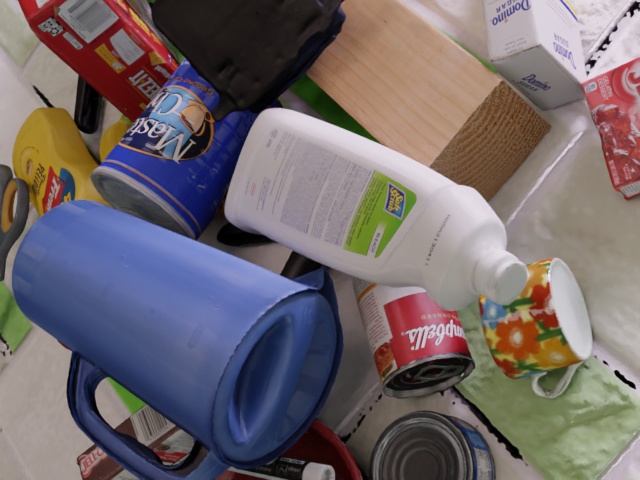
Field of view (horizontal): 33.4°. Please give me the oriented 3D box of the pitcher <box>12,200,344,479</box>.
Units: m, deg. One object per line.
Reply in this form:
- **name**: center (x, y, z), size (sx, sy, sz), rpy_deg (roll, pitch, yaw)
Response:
- **pitcher**: center (-0.118, 0.064, 0.777), size (0.243, 0.148, 0.145), rpy_deg (23, 117, 34)

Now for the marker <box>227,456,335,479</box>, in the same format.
- **marker**: center (-0.043, 0.163, 0.773), size (0.121, 0.020, 0.020), rpy_deg (3, 76, 37)

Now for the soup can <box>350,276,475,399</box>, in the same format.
- **soup can**: center (0.065, 0.055, 0.774), size (0.069, 0.068, 0.102), rpy_deg (-30, 59, 25)

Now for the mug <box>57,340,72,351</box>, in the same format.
- **mug**: center (-0.174, 0.048, 0.940), size (0.093, 0.081, 0.117), rpy_deg (-2, 74, 35)

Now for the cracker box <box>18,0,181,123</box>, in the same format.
- **cracker box**: center (-0.216, -0.225, 0.964), size (0.072, 0.164, 0.214), rpy_deg (-36, 52, 7)

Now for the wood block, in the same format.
- **wood block**: center (0.064, -0.123, 0.822), size (0.090, 0.090, 0.206), rpy_deg (-51, 53, 11)

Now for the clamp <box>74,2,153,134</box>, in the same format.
- **clamp**: center (-0.227, -0.218, 1.100), size (0.165, 0.036, 0.210), rpy_deg (-47, 54, 11)

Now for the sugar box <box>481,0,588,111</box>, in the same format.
- **sugar box**: center (0.150, -0.193, 0.783), size (0.048, 0.093, 0.176), rpy_deg (-15, 66, 32)

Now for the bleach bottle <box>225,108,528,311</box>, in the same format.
- **bleach bottle**: center (0.036, -0.011, 0.729), size (0.251, 0.067, 0.102), rpy_deg (31, 106, 45)

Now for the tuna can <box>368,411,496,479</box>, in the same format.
- **tuna can**: center (0.077, 0.164, 0.749), size (0.086, 0.033, 0.086), rpy_deg (-13, 67, 32)

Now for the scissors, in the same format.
- **scissors**: center (-0.312, 0.023, 1.056), size (0.096, 0.016, 0.202), rpy_deg (-7, 82, 52)

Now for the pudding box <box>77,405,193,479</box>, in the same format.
- **pudding box**: center (-0.124, 0.167, 0.858), size (0.114, 0.089, 0.039), rpy_deg (-36, 58, 20)

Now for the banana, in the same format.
- **banana**: center (-0.157, -0.062, 0.995), size (0.070, 0.037, 0.198), rpy_deg (-53, 52, 9)

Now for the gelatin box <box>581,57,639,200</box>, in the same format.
- **gelatin box**: center (0.227, -0.082, 0.728), size (0.073, 0.030, 0.089), rpy_deg (-23, 63, 27)

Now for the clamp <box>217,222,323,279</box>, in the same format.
- **clamp**: center (-0.006, 0.001, 0.862), size (0.172, 0.039, 0.120), rpy_deg (-32, 59, 23)

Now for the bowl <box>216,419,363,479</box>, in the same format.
- **bowl**: center (-0.020, 0.211, 0.788), size (0.162, 0.055, 0.162), rpy_deg (-13, 67, 32)

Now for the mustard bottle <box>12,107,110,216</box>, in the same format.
- **mustard bottle**: center (-0.236, -0.037, 1.025), size (0.192, 0.058, 0.096), rpy_deg (52, 129, 35)

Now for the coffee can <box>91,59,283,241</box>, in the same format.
- **coffee can**: center (-0.109, -0.076, 0.898), size (0.103, 0.102, 0.140), rpy_deg (19, 66, 39)
